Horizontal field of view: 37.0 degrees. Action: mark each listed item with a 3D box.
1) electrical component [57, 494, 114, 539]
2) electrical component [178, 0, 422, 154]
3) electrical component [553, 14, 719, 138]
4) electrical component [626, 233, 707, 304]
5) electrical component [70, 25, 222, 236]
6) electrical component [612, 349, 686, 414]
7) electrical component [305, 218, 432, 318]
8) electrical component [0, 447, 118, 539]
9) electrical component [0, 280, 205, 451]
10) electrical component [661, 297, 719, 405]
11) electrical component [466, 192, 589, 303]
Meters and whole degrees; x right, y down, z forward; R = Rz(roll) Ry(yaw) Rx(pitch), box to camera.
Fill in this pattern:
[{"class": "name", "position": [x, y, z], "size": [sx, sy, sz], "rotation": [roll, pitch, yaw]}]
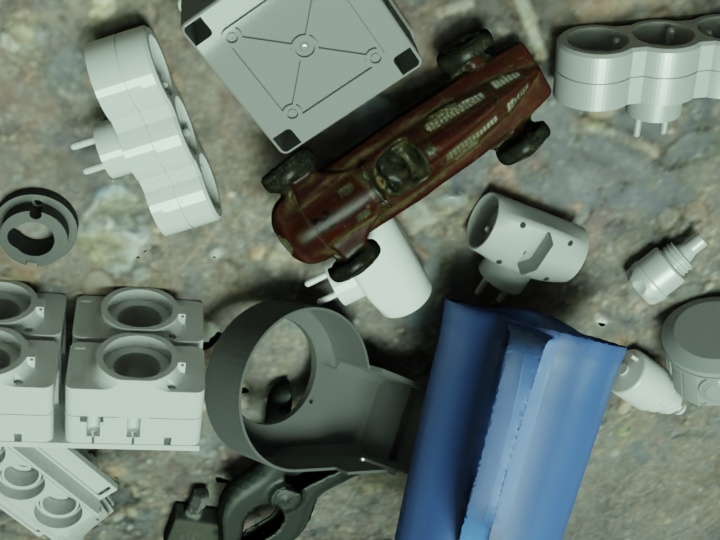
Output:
[{"class": "electrical component", "position": [-0.228, 0.196, 0.869], "size": [0.046, 0.040, 0.040], "rotation": [-37, 122, 10]}, {"class": "electrical component", "position": [-0.036, -0.146, 0.653], "size": [0.109, 0.056, 0.108], "rotation": [-32, 123, 13]}, {"class": "electrical component", "position": [0.196, -0.121, 0.709], "size": [0.138, 0.052, 0.073], "rotation": [-6, 125, -5]}, {"class": "electrical component", "position": [0.233, -0.004, 0.808], "size": [0.061, 0.035, 0.035], "rotation": [-41, 121, 15]}, {"class": "electrical component", "position": [-0.145, -0.081, 0.683], "size": [0.074, 0.052, 0.138], "rotation": [-17, 125, 3]}, {"class": "electrical component", "position": [0.236, 0.096, 0.873], "size": [0.078, 0.040, 0.040], "rotation": [32, 114, -27]}, {"class": "electrical component", "position": [0.000, 0.000, 0.767], "size": [0.079, 0.044, 0.077], "rotation": [-26, 124, 9]}, {"class": "electrical component", "position": [-0.253, 0.140, 0.811], "size": [0.079, 0.063, 0.121], "rotation": [-32, 123, 12]}, {"class": "electrical component", "position": [-0.203, 0.064, 0.741], "size": [0.186, 0.105, 0.060], "rotation": [3, 123, -11]}, {"class": "electrical component", "position": [0.277, 0.063, 0.835], "size": [0.080, 0.080, 0.051], "rotation": [-17, 130, 3]}, {"class": "electrical component", "position": [0.112, -0.009, 0.779], "size": [0.077, 0.043, 0.079], "rotation": [19, 119, -21]}]
